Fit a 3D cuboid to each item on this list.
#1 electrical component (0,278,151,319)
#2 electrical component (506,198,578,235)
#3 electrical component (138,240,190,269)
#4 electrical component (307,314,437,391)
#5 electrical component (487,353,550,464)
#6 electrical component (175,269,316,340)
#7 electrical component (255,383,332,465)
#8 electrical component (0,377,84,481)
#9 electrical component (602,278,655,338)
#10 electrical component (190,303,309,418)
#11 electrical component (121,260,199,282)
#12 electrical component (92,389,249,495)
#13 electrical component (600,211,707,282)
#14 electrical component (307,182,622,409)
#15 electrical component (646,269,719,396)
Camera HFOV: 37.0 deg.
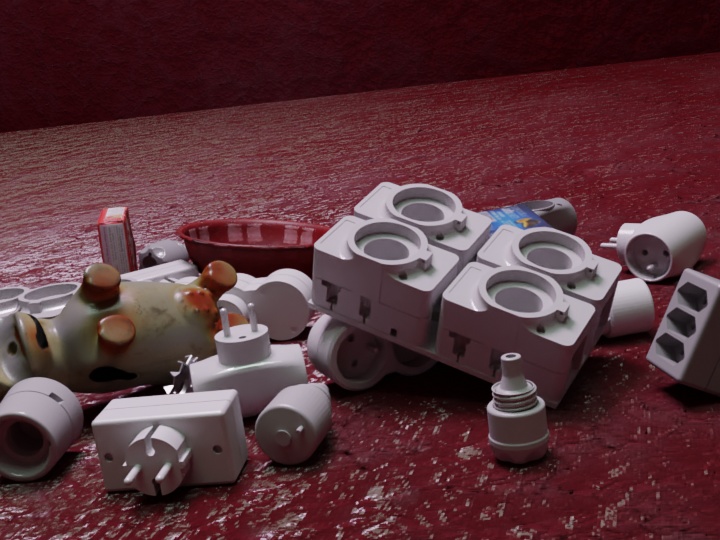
[{"bbox_3d":[-0.258,0.048,0.920,0.150,0.061,0.089,-5,15,12],"label":"electrical component"},{"bbox_3d":[0.163,-0.045,1.078,0.077,0.044,0.079,-18,18,-34],"label":"electrical component"},{"bbox_3d":[-0.204,-0.012,1.153,0.043,0.043,0.062,1,16,32],"label":"electrical component"},{"bbox_3d":[0.024,0.044,0.802,0.138,0.052,0.074,-14,16,-23],"label":"electrical component"},{"bbox_3d":[0.090,0.078,0.621,0.035,0.061,0.035,-7,14,2],"label":"electrical component"},{"bbox_3d":[-0.109,0.037,0.899,0.138,0.052,0.073,-5,15,12],"label":"electrical component"},{"bbox_3d":[-0.037,0.092,0.681,0.040,0.040,0.078,-3,15,18],"label":"electrical component"},{"bbox_3d":[-0.215,0.105,0.702,0.055,0.055,0.047,-6,19,7],"label":"electrical component"},{"bbox_3d":[0.180,0.031,0.794,0.078,0.040,0.040,-10,15,-7],"label":"electrical component"},{"bbox_3d":[-0.078,0.062,0.737,0.077,0.079,0.043,-10,15,-8],"label":"electrical component"},{"bbox_3d":[-0.175,0.025,0.988,0.066,0.047,0.077,-16,17,-27],"label":"electrical component"},{"bbox_3d":[-0.118,0.110,0.643,0.083,0.047,0.075,-6,15,9],"label":"electrical component"},{"bbox_3d":[0.252,-0.022,0.944,0.079,0.044,0.077,4,19,39],"label":"electrical component"},{"bbox_3d":[0.072,0.007,0.738,0.186,0.060,0.105,21,39,21],"label":"electrical component"},{"bbox_3d":[0.235,0.045,0.680,0.077,0.065,0.047,19,9,-15],"label":"electrical component"}]
